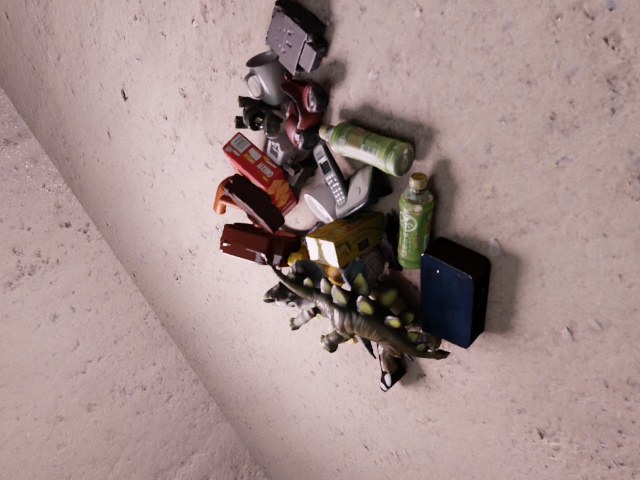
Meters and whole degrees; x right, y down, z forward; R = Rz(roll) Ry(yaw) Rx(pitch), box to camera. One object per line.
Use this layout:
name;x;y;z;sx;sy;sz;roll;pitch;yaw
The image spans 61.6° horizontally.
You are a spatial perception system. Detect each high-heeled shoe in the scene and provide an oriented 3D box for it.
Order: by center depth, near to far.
high-heeled shoe;0.173;0.322;1.481;0.145;0.086;0.248;45;141;19

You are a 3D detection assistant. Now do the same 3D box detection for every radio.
radio;0.288;0.119;1.157;0.131;0.073;0.229;24;138;36

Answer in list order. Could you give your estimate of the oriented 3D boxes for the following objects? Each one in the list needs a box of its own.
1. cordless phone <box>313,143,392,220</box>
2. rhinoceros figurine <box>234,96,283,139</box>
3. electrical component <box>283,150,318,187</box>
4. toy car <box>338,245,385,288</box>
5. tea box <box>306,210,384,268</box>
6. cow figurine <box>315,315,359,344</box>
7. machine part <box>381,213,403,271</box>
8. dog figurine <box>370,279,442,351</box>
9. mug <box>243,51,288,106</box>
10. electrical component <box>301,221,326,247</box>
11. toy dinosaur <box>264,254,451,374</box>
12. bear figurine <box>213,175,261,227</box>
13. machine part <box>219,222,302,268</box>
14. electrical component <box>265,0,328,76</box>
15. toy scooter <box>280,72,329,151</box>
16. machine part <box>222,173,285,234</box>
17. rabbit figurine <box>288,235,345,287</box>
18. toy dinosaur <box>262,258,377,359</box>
cordless phone;0.062;-0.148;1.196;0.184;0.089;0.146;61;147;2
rhinoceros figurine;-0.144;-0.288;1.273;0.190;0.112;0.073;-127;48;-60
electrical component;-0.045;-0.174;1.294;0.045;0.102;0.078;49;137;15
toy car;0.105;0.053;1.292;0.103;0.162;0.109;-23;125;16
tea box;0.063;-0.007;1.233;0.098;0.169;0.068;13;124;48
cow figurine;0.058;0.220;1.547;0.167;0.068;0.098;38;138;23
machine part;0.164;0.009;1.222;0.039;0.084;0.138;-4;131;17
dog figurine;0.204;0.178;1.309;0.191;0.121;0.172;7;131;33
mug;-0.119;-0.356;1.218;0.081;0.109;0.107;14;142;38
electrical component;-0.003;-0.004;1.338;0.048;0.075;0.119;39;-179;-8
toy dinosaur;0.079;0.168;1.222;0.472;0.105;0.198;20;128;3
bear figurine;-0.206;-0.097;1.551;0.196;0.120;0.131;39;148;14
machine part;-0.157;0.011;1.483;0.202;0.201;0.087;13;96;23
electrical component;-0.047;-0.414;1.112;0.134;0.058;0.114;46;148;13
toy scooter;-0.045;-0.296;1.200;0.135;0.075;0.183;51;150;20
machine part;-0.167;-0.089;1.370;0.179;0.056;0.179;40;172;7
rabbit figurine;0.017;0.082;1.432;0.173;0.122;0.162;6;125;26
toy dinosaur;0.034;0.177;1.388;0.404;0.131;0.192;26;131;-21
